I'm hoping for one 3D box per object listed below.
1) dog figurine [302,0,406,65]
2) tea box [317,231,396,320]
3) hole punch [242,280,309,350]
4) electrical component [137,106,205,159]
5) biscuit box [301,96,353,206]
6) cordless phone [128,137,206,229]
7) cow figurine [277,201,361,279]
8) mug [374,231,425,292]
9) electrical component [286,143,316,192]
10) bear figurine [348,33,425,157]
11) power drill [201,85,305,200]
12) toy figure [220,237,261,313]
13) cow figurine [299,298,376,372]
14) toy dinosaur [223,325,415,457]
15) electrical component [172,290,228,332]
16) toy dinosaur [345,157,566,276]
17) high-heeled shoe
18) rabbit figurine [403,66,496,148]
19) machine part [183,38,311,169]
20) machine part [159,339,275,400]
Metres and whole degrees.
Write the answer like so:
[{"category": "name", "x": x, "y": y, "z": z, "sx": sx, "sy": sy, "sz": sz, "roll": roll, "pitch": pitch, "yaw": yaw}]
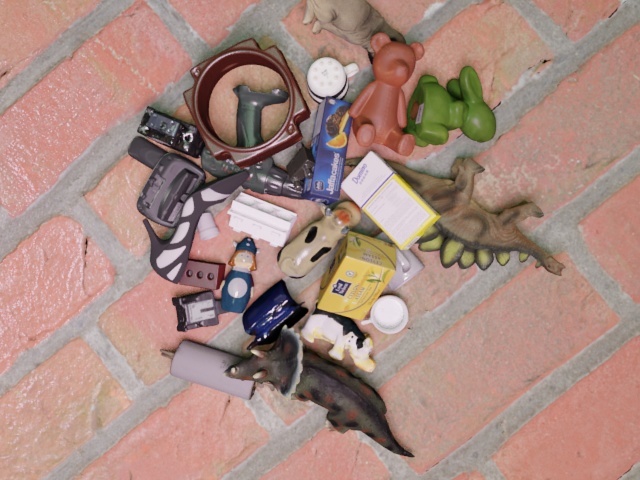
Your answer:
[{"category": "dog figurine", "x": 0.079, "y": -0.416, "z": 1.016, "sx": 0.191, "sy": 0.172, "sz": 0.121, "roll": 32, "pitch": 103, "yaw": 11}, {"category": "tea box", "x": 0.066, "y": 0.070, "z": 1.003, "sx": 0.098, "sy": 0.169, "sz": 0.068, "roll": 15, "pitch": 48, "yaw": -8}, {"category": "hole punch", "x": -0.096, "y": 0.141, "z": 1.055, "sx": 0.142, "sy": 0.115, "sz": 0.092, "roll": -38, "pitch": 79, "yaw": 3}, {"category": "electrical component", "x": -0.287, "y": -0.209, "z": 1.057, "sx": 0.115, "sy": 0.134, "sz": 0.058, "roll": 21, "pitch": 90, "yaw": 3}, {"category": "biscuit box", "x": 0.016, "y": -0.171, "z": 1.043, "sx": 0.063, "sy": 0.059, "sz": 0.202, "roll": 13, "pitch": 79, "yaw": -16}, {"category": "cordless phone", "x": -0.340, "y": -0.122, "z": 1.098, "sx": 0.184, "sy": 0.088, "sz": 0.146, "roll": 32, "pitch": 94, "yaw": 15}, {"category": "cow figurine", "x": -0.002, "y": -0.003, "z": 1.038, "sx": 0.195, "sy": 0.127, "sz": 0.085, "roll": -41, "pitch": 90, "yaw": 5}, {"category": "mug", "x": 0.139, "y": 0.034, "z": 1.041, "sx": 0.081, "sy": 0.109, "sz": 0.107, "roll": -39, "pitch": 76, "yaw": 0}, {"category": "electrical component", "x": -0.039, "y": -0.140, "z": 1.017, "sx": 0.063, "sy": 0.021, "sz": 0.094, "roll": -43, "pitch": 46, "yaw": 32}, {"category": "bear figurine", "x": 0.131, "y": -0.270, "z": 0.989, "sx": 0.120, "sy": 0.132, "sz": 0.195, "roll": 12, "pitch": 113, "yaw": -19}, {"category": "power drill", "x": -0.114, "y": -0.196, "z": 1.078, "sx": 0.232, "sy": 0.086, "sz": 0.207, "roll": 10, "pitch": 97, "yaw": 4}, {"category": "toy figure", "x": -0.158, "y": 0.069, "z": 1.080, "sx": 0.064, "sy": 0.058, "sz": 0.154, "roll": 17, "pitch": 81, "yaw": -36}, {"category": "cow figurine", "x": 0.049, "y": 0.188, "z": 1.065, "sx": 0.167, "sy": 0.068, "sz": 0.098, "roll": 30, "pitch": 86, "yaw": 3}, {"category": "toy dinosaur", "x": 0.030, "y": 0.286, "z": 0.994, "sx": 0.405, "sy": 0.192, "sz": 0.131, "roll": 28, "pitch": 75, "yaw": 2}, {"category": "electrical component", "x": -0.233, "y": 0.139, "z": 1.090, "sx": 0.119, "sy": 0.048, "sz": 0.074, "roll": -13, "pitch": 92, "yaw": -36}, {"category": "toy dinosaur", "x": 0.247, "y": -0.062, "z": 1.033, "sx": 0.472, "sy": 0.105, "sz": 0.198, "roll": 37, "pitch": 97, "yaw": 14}, {"category": "high-heeled shoe", "x": -0.223, "y": -0.023, "z": 1.035, "sx": 0.249, "sy": 0.086, "sz": 0.145, "roll": -28, "pitch": 106, "yaw": -2}, {"category": "rabbit figurine", "x": 0.260, "y": -0.245, "z": 1.043, "sx": 0.170, "sy": 0.121, "sz": 0.159, "roll": 9, "pitch": 84, "yaw": -14}, {"category": "machine part", "x": -0.134, "y": -0.250, "z": 0.996, "sx": 0.201, "sy": 0.087, "sz": 0.201, "roll": -25, "pitch": 90, "yaw": 6}, {"category": "machine part", "x": -0.207, "y": 0.259, "z": 1.076, "sx": 0.243, "sy": 0.079, "sz": 0.079, "roll": 17, "pitch": 91, "yaw": 5}]
